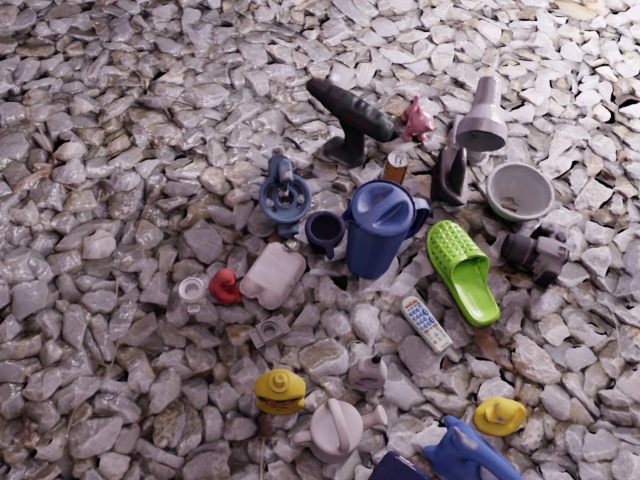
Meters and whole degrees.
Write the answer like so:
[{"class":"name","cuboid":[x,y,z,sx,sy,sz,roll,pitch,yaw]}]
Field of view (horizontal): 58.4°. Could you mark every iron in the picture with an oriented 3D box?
[{"class":"iron","cuboid":[0.328,0.440,1.072,0.258,0.141,0.119,36,65,15]}]

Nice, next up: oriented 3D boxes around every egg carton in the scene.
[{"class":"egg carton","cuboid":[-0.103,0.080,1.274,0.107,0.069,0.150,27,63,10]}]

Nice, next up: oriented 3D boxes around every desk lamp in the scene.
[{"class":"desk lamp","cuboid":[0.393,-0.288,1.425,0.118,0.213,0.203,11,62,2]}]

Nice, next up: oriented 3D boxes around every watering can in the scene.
[{"class":"watering can","cuboid":[0.037,0.349,1.070,0.173,0.194,0.100,-32,68,-19]}]

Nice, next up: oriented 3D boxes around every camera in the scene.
[{"class":"camera","cuboid":[0.502,0.015,1.335,0.136,0.101,0.143,19,62,6]}]

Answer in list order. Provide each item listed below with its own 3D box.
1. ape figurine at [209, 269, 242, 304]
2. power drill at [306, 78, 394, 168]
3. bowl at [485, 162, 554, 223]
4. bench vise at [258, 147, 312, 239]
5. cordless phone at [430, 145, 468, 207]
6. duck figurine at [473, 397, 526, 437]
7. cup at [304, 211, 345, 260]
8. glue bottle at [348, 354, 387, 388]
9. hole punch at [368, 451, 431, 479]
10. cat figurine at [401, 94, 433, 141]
[{"class":"ape figurine","cuboid":[-0.206,0.094,1.247,0.076,0.092,0.078,14,62,4]},{"class":"power drill","cuboid":[0.064,-0.278,1.399,0.229,0.208,0.076,25,63,9]},{"class":"bowl","cuboid":[0.482,-0.105,1.413,0.167,0.075,0.167,2,62,-3]},{"class":"bench vise","cuboid":[-0.095,-0.133,1.304,0.122,0.220,0.207,-24,66,-16]},{"class":"cordless phone","cuboid":[0.331,-0.181,1.380,0.094,0.185,0.147,5,62,-1]},{"class":"duck figurine","cuboid":[0.370,0.350,1.155,0.104,0.086,0.077,-8,63,-8]},{"class":"cup","cuboid":[0.012,0.005,1.309,0.092,0.095,0.117,-10,63,-9]},{"class":"glue bottle","cuboid":[0.102,0.255,1.136,0.078,0.173,0.037,3,62,-2]},{"class":"hole punch","cuboid":[0.145,0.466,1.073,0.108,0.091,0.101,33,65,13]},{"class":"cat figurine","cuboid":[0.256,-0.318,1.486,0.067,0.118,0.128,-1,62,-4]}]
